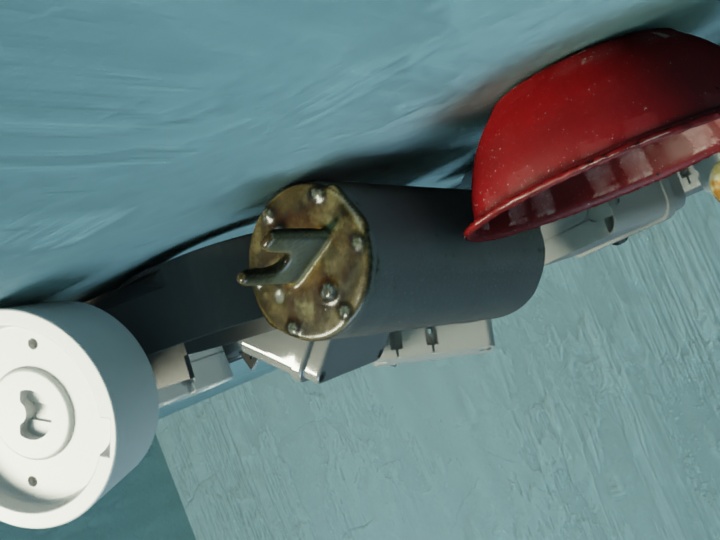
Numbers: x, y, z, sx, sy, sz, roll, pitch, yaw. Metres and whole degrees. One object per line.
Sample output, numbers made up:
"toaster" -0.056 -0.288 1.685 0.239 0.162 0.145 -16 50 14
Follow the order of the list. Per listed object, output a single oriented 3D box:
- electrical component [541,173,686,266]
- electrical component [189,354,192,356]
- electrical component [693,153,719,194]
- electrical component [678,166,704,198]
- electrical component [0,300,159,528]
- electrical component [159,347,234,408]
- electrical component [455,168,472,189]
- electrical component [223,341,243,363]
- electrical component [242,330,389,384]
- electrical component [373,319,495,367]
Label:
"electrical component" 0.142 -0.052 0.681 0.057 0.078 0.113 -17 173 -24
"electrical component" -0.150 0.054 0.807 0.061 0.035 0.035 -21 176 15
"electrical component" 0.261 -0.102 0.667 0.113 0.078 0.057 -22 178 -5
"electrical component" 0.240 -0.082 0.889 0.186 0.060 0.105 -26 174 39
"electrical component" -0.152 0.066 0.537 0.108 0.108 0.060 -24 -179 21
"electrical component" -0.160 0.079 0.885 0.095 0.059 0.054 -18 174 -39
"electrical component" 0.086 -0.049 0.674 0.043 0.043 0.081 -20 175 -25
"electrical component" -0.100 0.053 0.949 0.077 0.044 0.079 -26 173 39
"electrical component" -0.020 0.026 0.723 0.057 0.078 0.113 23 -166 21
"electrical component" 0.051 0.037 0.801 0.089 0.055 0.050 -8 169 1
